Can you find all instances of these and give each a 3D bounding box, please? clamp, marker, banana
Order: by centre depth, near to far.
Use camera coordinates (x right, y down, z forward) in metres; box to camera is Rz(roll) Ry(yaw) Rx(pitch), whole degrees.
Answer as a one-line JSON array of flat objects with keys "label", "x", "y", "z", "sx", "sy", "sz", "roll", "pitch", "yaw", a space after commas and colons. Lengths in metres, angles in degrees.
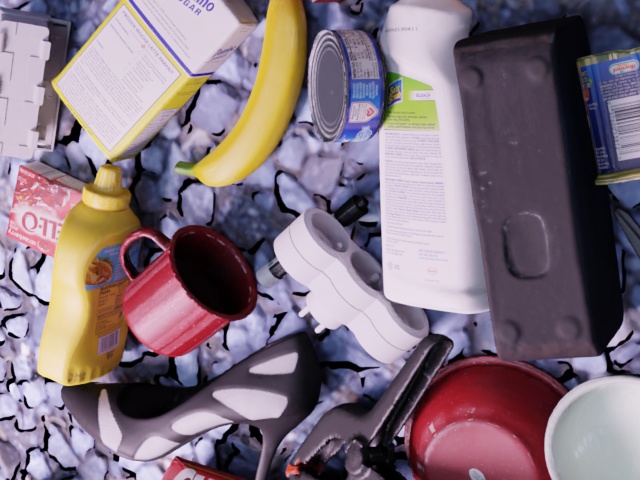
[{"label": "clamp", "x": 0.044, "y": 0.164, "z": 0.855, "sx": 0.210, "sy": 0.036, "sz": 0.164, "roll": -15, "pitch": 70, "yaw": 52}, {"label": "banana", "x": -0.054, "y": -0.112, "z": 0.869, "sx": 0.069, "sy": 0.037, "sz": 0.198, "roll": 37, "pitch": 114, "yaw": 6}, {"label": "marker", "x": -0.006, "y": 0.001, "z": 0.884, "sx": 0.121, "sy": 0.020, "sz": 0.020, "roll": -38, "pitch": 84, "yaw": 27}]

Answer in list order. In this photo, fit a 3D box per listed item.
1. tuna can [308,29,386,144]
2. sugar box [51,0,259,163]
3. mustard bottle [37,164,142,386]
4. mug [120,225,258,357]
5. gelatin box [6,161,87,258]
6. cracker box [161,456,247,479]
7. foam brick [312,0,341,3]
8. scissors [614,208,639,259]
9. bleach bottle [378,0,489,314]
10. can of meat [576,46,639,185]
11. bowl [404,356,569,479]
[{"label": "tuna can", "x": 0.019, "y": -0.117, "z": 0.810, "sx": 0.033, "sy": 0.086, "sz": 0.086, "roll": -4, "pitch": 104, "yaw": -19}, {"label": "sugar box", "x": -0.141, "y": -0.157, "z": 0.898, "sx": 0.176, "sy": 0.048, "sz": 0.093, "roll": -41, "pitch": 84, "yaw": 23}, {"label": "mustard bottle", "x": -0.197, "y": 0.026, "z": 0.938, "sx": 0.058, "sy": 0.096, "sz": 0.192, "roll": 20, "pitch": 110, "yaw": 21}, {"label": "mug", "x": -0.122, "y": 0.039, "z": 0.906, "sx": 0.117, "sy": 0.093, "sz": 0.082, "roll": 44, "pitch": 123, "yaw": -12}, {"label": "gelatin box", "x": -0.242, "y": -0.023, "z": 0.985, "sx": 0.089, "sy": 0.030, "sz": 0.073, "roll": 24, "pitch": 111, "yaw": 19}, {"label": "cracker box", "x": -0.096, "y": 0.304, "z": 0.890, "sx": 0.164, "sy": 0.213, "sz": 0.072, "roll": 13, "pitch": 144, "yaw": 22}, {"label": "foam brick", "x": 0.024, "y": -0.218, "z": 0.801, "sx": 0.078, "sy": 0.051, "sz": 0.053, "roll": -23, "pitch": 93, "yaw": 28}, {"label": "scissors", "x": 0.289, "y": 0.058, "z": 0.759, "sx": 0.096, "sy": 0.016, "sz": 0.202, "roll": -19, "pitch": 93, "yaw": 26}, {"label": "bleach bottle", "x": 0.090, "y": -0.077, "z": 0.790, "sx": 0.103, "sy": 0.067, "sz": 0.251, "roll": 7, "pitch": 104, "yaw": 45}, {"label": "can of meat", "x": 0.211, "y": -0.086, "z": 0.715, "sx": 0.058, "sy": 0.102, "sz": 0.084, "roll": -10, "pitch": 95, "yaw": 26}, {"label": "bowl", "x": 0.133, "y": 0.175, "z": 0.839, "sx": 0.162, "sy": 0.055, "sz": 0.162, "roll": 6, "pitch": 104, "yaw": 25}]
